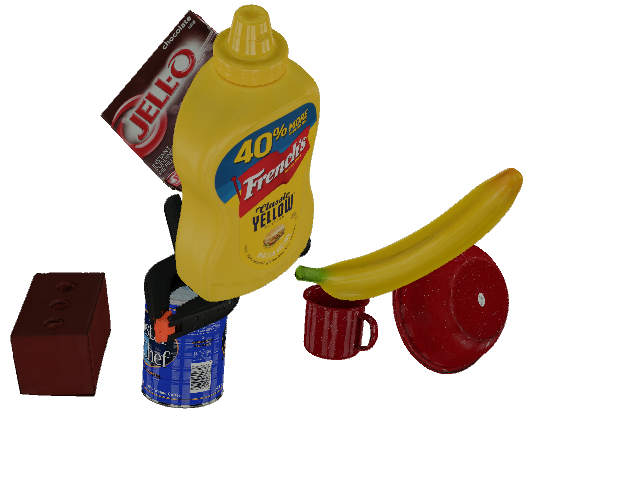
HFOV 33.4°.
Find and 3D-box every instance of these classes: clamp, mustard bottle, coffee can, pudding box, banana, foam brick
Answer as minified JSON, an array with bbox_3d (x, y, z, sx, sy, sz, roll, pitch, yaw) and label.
[{"bbox_3d":[-0.124,0.025,1.072,0.165,0.036,0.209,20,38,17],"label":"clamp"},{"bbox_3d":[-0.043,-0.054,0.629,0.096,0.192,0.058,-32,56,-30],"label":"mustard bottle"},{"bbox_3d":[-0.166,0.119,1.306,0.103,0.140,0.103,5,18,-2],"label":"coffee can"},{"bbox_3d":[-0.104,-0.108,0.827,0.090,0.113,0.039,44,4,29],"label":"pudding box"},{"bbox_3d":[0.080,0.004,0.870,0.198,0.037,0.069,-27,-25,10],"label":"banana"},{"bbox_3d":[-0.179,0.064,0.742,0.053,0.051,0.078,0,31,-2],"label":"foam brick"}]

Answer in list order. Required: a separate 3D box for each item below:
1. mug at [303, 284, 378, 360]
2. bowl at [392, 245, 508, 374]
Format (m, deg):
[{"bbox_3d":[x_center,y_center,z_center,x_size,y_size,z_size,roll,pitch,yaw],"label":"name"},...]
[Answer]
[{"bbox_3d":[0.029,0.117,1.485,0.117,0.081,0.093,16,23,29],"label":"mug"},{"bbox_3d":[0.156,0.066,1.173,0.161,0.162,0.055,0,-6,-38],"label":"bowl"}]
